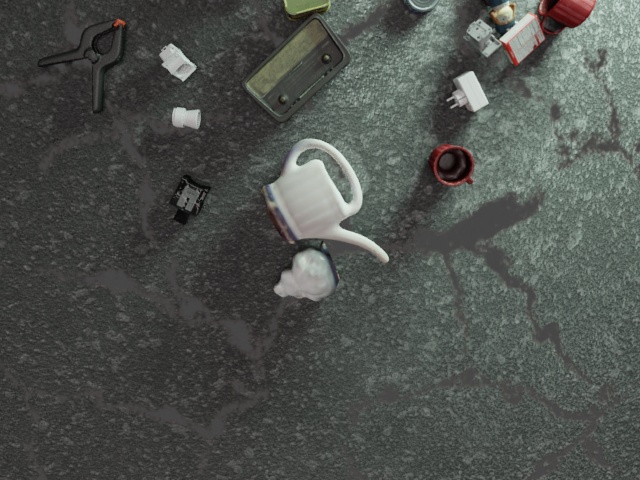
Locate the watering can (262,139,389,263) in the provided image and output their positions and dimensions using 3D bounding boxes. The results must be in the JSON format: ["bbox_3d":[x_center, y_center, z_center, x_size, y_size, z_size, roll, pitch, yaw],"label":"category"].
[{"bbox_3d":[0.004,-0.061,1.208,0.224,0.105,0.346,-27,95,6],"label":"watering can"}]

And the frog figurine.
[{"bbox_3d":[-0.038,0.092,1.254,0.160,0.125,0.134,-23,126,-7],"label":"frog figurine"}]
